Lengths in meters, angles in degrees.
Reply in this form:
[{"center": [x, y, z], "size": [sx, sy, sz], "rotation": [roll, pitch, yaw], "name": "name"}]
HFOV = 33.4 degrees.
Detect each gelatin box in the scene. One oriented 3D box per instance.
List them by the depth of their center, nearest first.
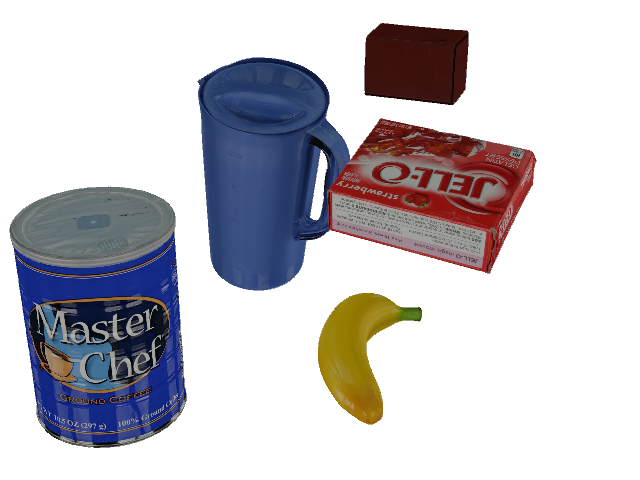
[{"center": [0.058, -0.026, 0.550], "size": [0.089, 0.030, 0.073], "rotation": [15, 42, 19], "name": "gelatin box"}]

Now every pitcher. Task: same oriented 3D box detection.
[{"center": [-0.056, -0.059, 1.146], "size": [0.145, 0.243, 0.149], "rotation": [-4, 44, -10], "name": "pitcher"}]

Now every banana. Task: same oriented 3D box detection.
[{"center": [0.032, 0.081, 0.834], "size": [0.070, 0.037, 0.197], "rotation": [6, 22, 13], "name": "banana"}]

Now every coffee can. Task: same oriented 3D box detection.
[{"center": [-0.143, 0.049, 0.701], "size": [0.103, 0.140, 0.103], "rotation": [0, 27, 0], "name": "coffee can"}]

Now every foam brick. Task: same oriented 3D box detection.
[{"center": [0.080, -0.148, 0.890], "size": [0.078, 0.051, 0.053], "rotation": [9, 26, 18], "name": "foam brick"}]
